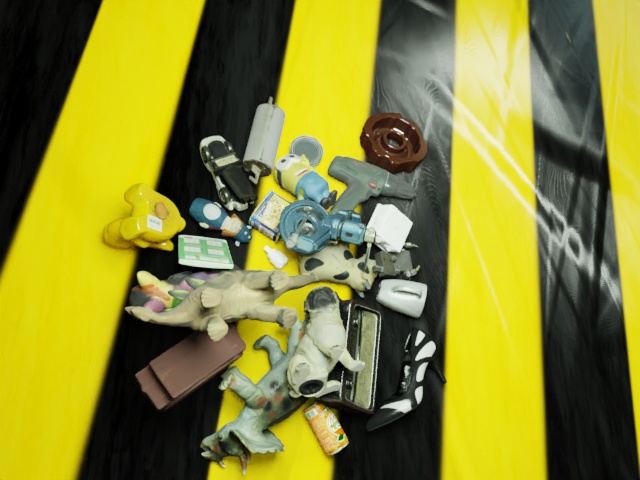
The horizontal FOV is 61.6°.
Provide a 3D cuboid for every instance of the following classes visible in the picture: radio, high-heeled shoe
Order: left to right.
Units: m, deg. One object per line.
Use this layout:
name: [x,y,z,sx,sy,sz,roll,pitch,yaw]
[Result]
radio: [0.064,0.245,1.149,0.131,0.073,0.229,33,55,-45]
high-heeled shoe: [0.172,0.300,1.186,0.249,0.086,0.145,-26,73,-25]

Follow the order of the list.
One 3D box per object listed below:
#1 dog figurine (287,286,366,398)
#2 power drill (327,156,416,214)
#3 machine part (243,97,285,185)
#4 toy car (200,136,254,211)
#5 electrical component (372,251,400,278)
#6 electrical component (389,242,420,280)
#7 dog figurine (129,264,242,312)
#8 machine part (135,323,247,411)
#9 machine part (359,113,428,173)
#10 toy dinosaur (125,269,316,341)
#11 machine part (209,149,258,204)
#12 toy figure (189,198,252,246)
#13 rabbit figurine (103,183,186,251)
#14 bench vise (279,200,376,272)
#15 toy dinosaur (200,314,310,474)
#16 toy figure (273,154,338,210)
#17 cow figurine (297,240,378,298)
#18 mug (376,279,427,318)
dog figurine: [-0.014,0.201,1.082,0.172,0.121,0.191,-31,41,6]
power drill: [0.109,-0.099,1.325,0.232,0.086,0.207,28,70,-2]
machine part: [-0.137,-0.246,1.325,0.079,0.079,0.243,13,67,-8]
toy car: [-0.224,-0.159,1.283,0.073,0.056,0.202,-20,76,-26]
electrical component: [0.151,0.056,1.248,0.094,0.021,0.063,9,61,-44]
electrical component: [0.199,0.048,1.306,0.078,0.045,0.102,5,68,-13]
dog figurine: [-0.267,0.105,1.073,0.192,0.219,0.108,-17,77,21]
machine part: [-0.247,0.242,1.041,0.201,0.201,0.087,-35,83,-23]
machine part: [0.190,-0.253,1.406,0.179,0.056,0.179,8,60,-14]
toy dinosaur: [-0.138,0.099,0.984,0.471,0.199,0.105,-2,95,-46]
machine part: [-0.194,-0.142,1.234,0.084,0.039,0.139,-28,78,-35]
toy figure: [-0.226,-0.041,1.237,0.154,0.058,0.064,29,94,-3]
rabbit figurine: [-0.385,-0.033,1.154,0.162,0.173,0.122,16,57,-57]
bench vise: [0.001,-0.013,1.135,0.224,0.240,0.128,25,109,11]
toy dinosaur: [-0.079,0.293,1.113,0.405,0.131,0.192,-41,95,-28]
toy figure: [-0.040,-0.132,1.276,0.180,0.089,0.082,41,35,23]
cow figurine: [0.046,0.065,1.243,0.195,0.085,0.127,2,63,-15]
mug: [0.188,0.128,1.244,0.107,0.109,0.081,12,74,5]
